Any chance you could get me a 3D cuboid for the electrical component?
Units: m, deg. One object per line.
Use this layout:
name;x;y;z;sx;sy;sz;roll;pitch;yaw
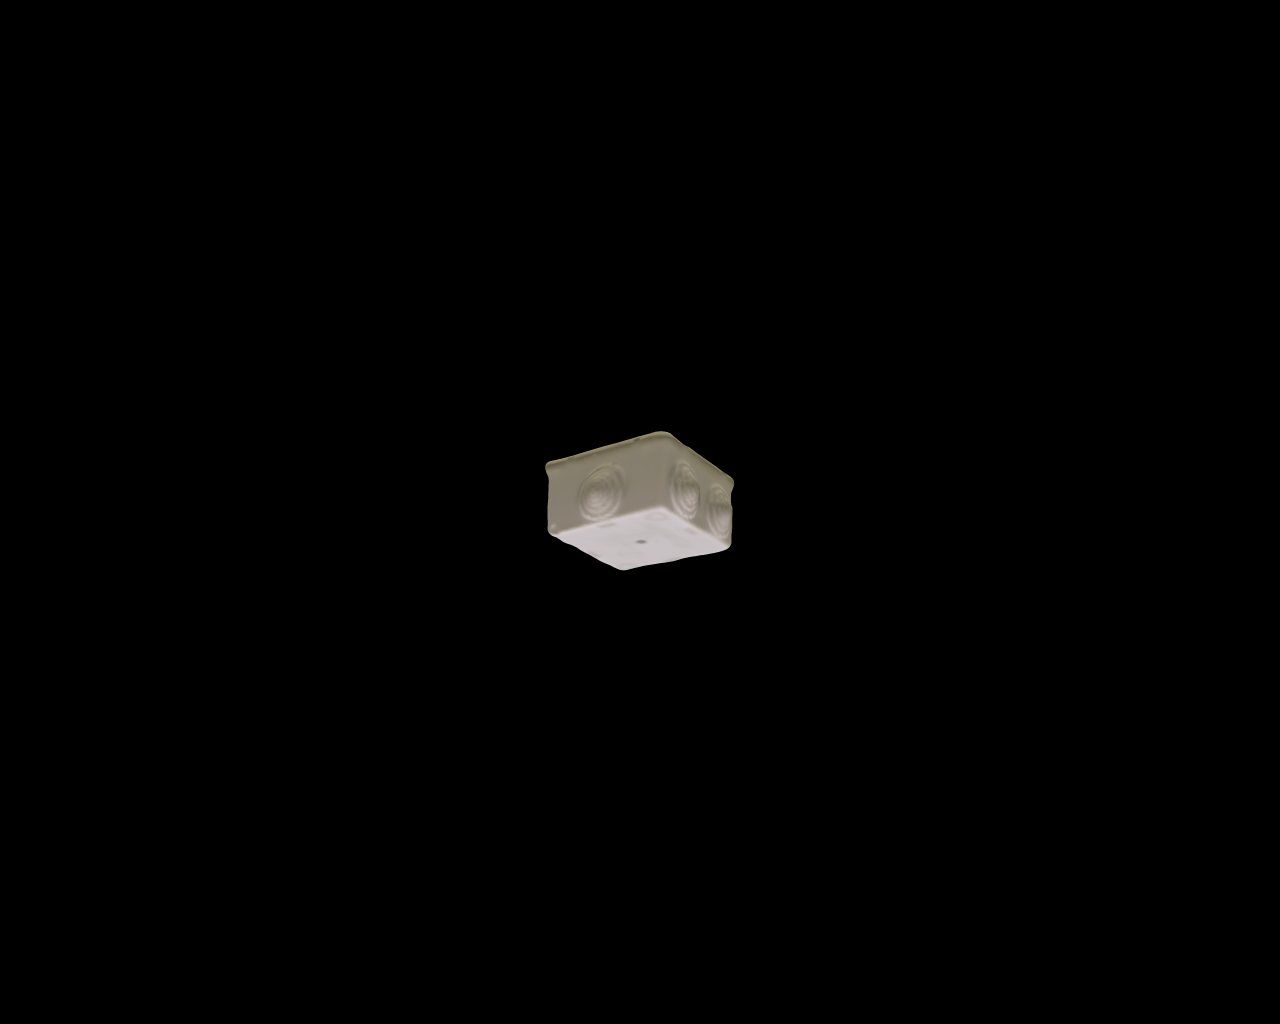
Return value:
electrical component;0.001;-0.003;0.650;0.099;0.048;0.099;-13;-26;29
